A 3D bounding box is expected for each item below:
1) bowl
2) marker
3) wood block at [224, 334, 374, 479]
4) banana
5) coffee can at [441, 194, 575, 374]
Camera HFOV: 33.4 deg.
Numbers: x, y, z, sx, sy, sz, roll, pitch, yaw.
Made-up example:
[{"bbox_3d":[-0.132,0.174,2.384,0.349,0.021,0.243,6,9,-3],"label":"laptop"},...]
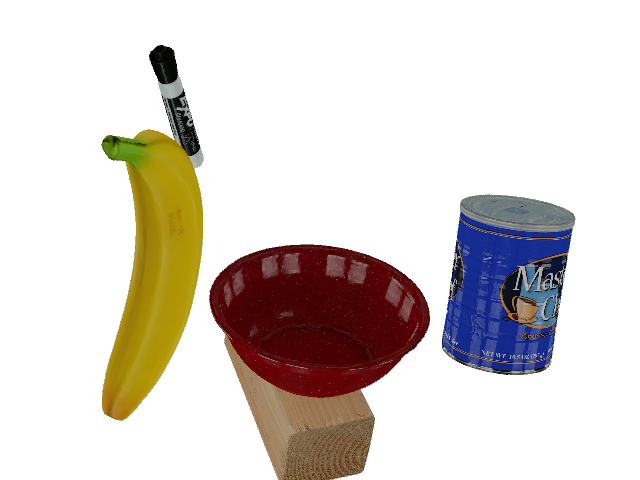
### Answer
[{"bbox_3d":[-0.002,0.067,0.790,0.162,0.055,0.162,4,30,-3],"label":"bowl"},{"bbox_3d":[-0.111,-0.102,0.823,0.020,0.020,0.121,0,-38,8],"label":"marker"},{"bbox_3d":[-0.027,0.144,1.112,0.090,0.090,0.206,-8,42,-19],"label":"wood block"},{"bbox_3d":[-0.095,0.013,0.587,0.069,0.198,0.037,-27,49,-37],"label":"banana"},{"bbox_3d":[0.170,0.038,0.976,0.103,0.140,0.103,5,16,-2],"label":"coffee can"}]
